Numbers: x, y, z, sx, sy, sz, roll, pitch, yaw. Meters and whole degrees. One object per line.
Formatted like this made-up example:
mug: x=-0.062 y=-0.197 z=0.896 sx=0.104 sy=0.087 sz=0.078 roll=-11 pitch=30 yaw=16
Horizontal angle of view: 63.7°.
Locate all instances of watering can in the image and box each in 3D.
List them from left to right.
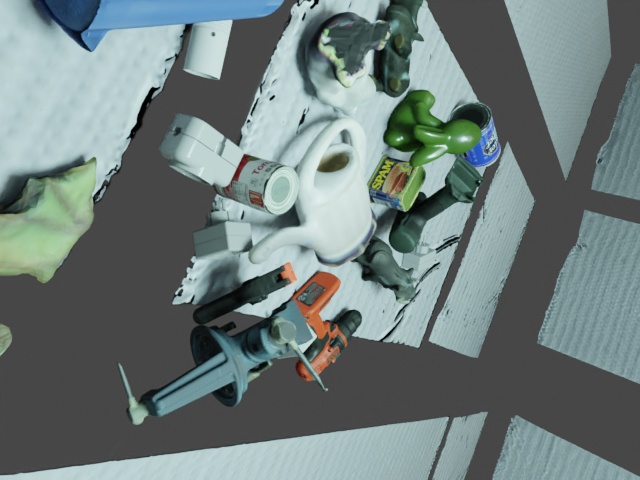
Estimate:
watering can: x=0.002 y=-0.041 z=0.820 sx=0.355 sy=0.104 sz=0.219 roll=-59 pitch=145 yaw=-35

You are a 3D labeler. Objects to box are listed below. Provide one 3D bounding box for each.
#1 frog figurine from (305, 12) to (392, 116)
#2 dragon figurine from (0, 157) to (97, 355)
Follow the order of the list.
frog figurine: x=0.036 y=-0.270 z=0.808 sx=0.158 sy=0.122 sz=0.138 roll=120 pitch=-15 yaw=-81
dragon figurine: x=-0.296 y=-0.052 z=0.449 sx=0.242 sy=0.123 sz=0.410 roll=13 pitch=97 yaw=-73
